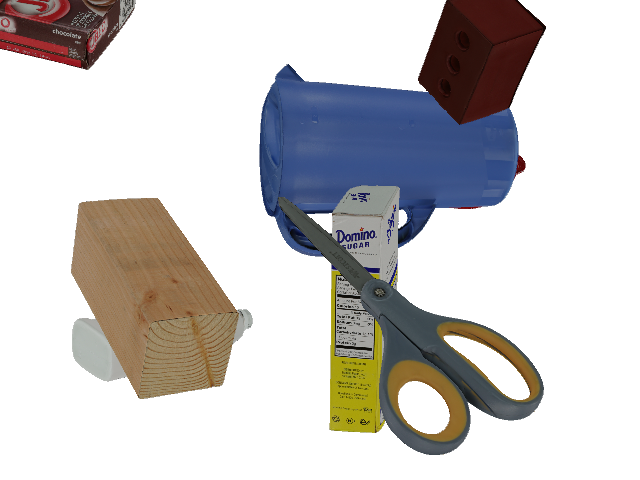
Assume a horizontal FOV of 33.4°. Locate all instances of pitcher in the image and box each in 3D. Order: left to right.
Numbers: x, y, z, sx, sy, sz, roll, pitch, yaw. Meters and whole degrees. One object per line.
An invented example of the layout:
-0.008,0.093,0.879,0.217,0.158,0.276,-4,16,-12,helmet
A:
0.064,-0.078,1.042,0.242,0.149,0.145,1,30,-12,pitcher

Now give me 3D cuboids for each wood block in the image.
-0.168,0.050,1.049,0.090,0.091,0.206,-5,35,-31,wood block

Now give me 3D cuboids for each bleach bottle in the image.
-0.204,0.127,1.456,0.250,0.068,0.103,-10,24,-42,bleach bottle

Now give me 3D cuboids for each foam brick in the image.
0.111,-0.130,0.747,0.051,0.053,0.078,-23,-30,-29,foam brick

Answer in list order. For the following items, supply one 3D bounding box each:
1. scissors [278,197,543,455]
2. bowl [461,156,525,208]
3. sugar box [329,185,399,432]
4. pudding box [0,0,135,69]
0.027,0.048,0.597,0.202,0.016,0.096,31,53,22,scissors
0.161,-0.079,1.280,0.162,0.055,0.162,6,22,-3,bowl
0.034,0.052,0.834,0.048,0.176,0.093,1,16,12,sugar box
-0.200,-0.180,0.818,0.090,0.039,0.113,14,37,3,pudding box
